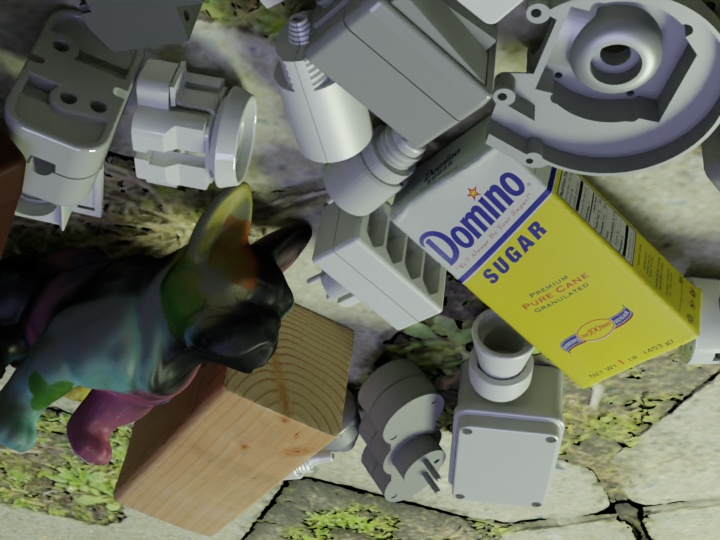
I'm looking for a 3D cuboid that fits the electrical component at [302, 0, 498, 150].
[{"bbox_3d":[0.020,-0.119,0.530,0.096,0.061,0.061,35,134,-27],"label":"electrical component"}]

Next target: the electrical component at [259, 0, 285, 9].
[{"bbox_3d":[-0.041,-0.161,0.503,0.066,0.048,0.055,-17,136,33],"label":"electrical component"}]

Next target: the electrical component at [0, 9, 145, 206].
[{"bbox_3d":[-0.158,-0.085,0.579,0.054,0.095,0.059,22,139,-14],"label":"electrical component"}]

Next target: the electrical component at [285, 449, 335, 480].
[{"bbox_3d":[-0.051,0.155,0.889,0.061,0.035,0.035,-8,137,16],"label":"electrical component"}]

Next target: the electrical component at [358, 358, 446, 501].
[{"bbox_3d":[0.039,0.134,0.804,0.052,0.073,0.138,-25,143,-18],"label":"electrical component"}]

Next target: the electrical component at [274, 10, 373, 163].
[{"bbox_3d":[-0.022,-0.101,0.573,0.043,0.043,0.081,-3,139,14],"label":"electrical component"}]

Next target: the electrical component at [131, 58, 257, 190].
[{"bbox_3d":[-0.091,-0.078,0.604,0.057,0.058,0.078,11,140,3],"label":"electrical component"}]

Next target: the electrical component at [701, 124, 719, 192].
[{"bbox_3d":[0.228,-0.069,0.553,0.095,0.053,0.059,-26,129,35],"label":"electrical component"}]

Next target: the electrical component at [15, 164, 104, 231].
[{"bbox_3d":[-0.188,-0.064,0.634,0.081,0.063,0.042,13,139,-4],"label":"electrical component"}]

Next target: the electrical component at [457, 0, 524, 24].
[{"bbox_3d":[0.058,-0.171,0.471,0.100,0.048,0.100,32,135,-25],"label":"electrical component"}]

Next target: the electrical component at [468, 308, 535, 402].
[{"bbox_3d":[0.097,0.058,0.737,0.045,0.045,0.055,5,140,6],"label":"electrical component"}]

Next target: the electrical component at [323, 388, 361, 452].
[{"bbox_3d":[-0.020,0.120,0.835,0.048,0.048,0.062,-4,144,16],"label":"electrical component"}]

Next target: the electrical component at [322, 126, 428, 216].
[{"bbox_3d":[0.013,-0.063,0.614,0.040,0.040,0.078,32,135,-24],"label":"electrical component"}]

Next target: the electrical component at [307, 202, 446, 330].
[{"bbox_3d":[0.000,0.000,0.685,0.076,0.047,0.083,-26,129,35],"label":"electrical component"}]

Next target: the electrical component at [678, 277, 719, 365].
[{"bbox_3d":[0.228,0.032,0.674,0.047,0.055,0.055,2,140,3],"label":"electrical component"}]

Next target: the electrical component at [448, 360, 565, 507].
[{"bbox_3d":[0.108,0.124,0.803,0.078,0.057,0.113,5,140,5],"label":"electrical component"}]
